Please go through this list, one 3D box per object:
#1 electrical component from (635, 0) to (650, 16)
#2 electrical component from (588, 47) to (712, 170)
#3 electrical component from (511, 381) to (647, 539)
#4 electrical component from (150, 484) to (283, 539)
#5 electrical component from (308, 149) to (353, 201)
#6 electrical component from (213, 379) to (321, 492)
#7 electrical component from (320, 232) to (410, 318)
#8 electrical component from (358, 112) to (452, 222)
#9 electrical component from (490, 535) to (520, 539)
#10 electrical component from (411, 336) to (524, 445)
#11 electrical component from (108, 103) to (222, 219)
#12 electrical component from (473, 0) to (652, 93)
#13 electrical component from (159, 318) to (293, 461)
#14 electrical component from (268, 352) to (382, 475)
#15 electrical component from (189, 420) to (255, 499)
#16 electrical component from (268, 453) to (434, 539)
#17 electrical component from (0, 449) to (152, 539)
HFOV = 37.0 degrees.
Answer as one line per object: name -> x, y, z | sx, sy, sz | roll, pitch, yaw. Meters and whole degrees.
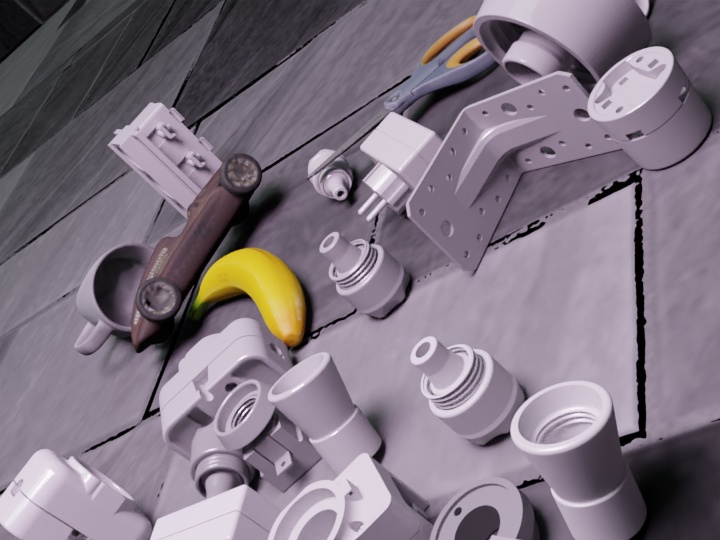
electrical component -> 0.168, -0.180, 0.739 | 0.046, 0.040, 0.040 | -18, 39, 54
electrical component -> 0.166, -0.090, 0.612 | 0.055, 0.047, 0.055 | -35, 29, 23
electrical component -> 0.096, 0.085, 0.458 | 0.044, 0.065, 0.044 | -23, 25, 11
electrical component -> -0.087, 0.178, 0.626 | 0.083, 0.047, 0.075 | -28, 33, 35
electrical component -> -0.022, -0.075, 0.885 | 0.035, 0.035, 0.061 | -43, 29, 10
electrical component -> -0.058, 0.101, 0.677 | 0.048, 0.055, 0.066 | -43, 27, 10
electrical component -> 0.000, 0.000, 0.720 | 0.043, 0.062, 0.043 | -36, 29, 23
electrical component -> 0.028, -0.066, 0.785 | 0.075, 0.047, 0.083 | -48, 27, 0
electrical component -> 0.085, 0.147, 0.394 | 0.121, 0.063, 0.078 | -7, 47, 53
electrical component -> 0.053, 0.059, 0.562 | 0.043, 0.062, 0.043 | -36, 29, 23
electrical component -> -0.176, -0.102, 1.053 | 0.063, 0.121, 0.079 | -51, 27, -12
electrical component -> 0.124, -0.148, 0.691 | 0.060, 0.108, 0.108 | -58, 28, -6
electrical component -> -0.093, 0.083, 0.753 | 0.095, 0.054, 0.059 | -42, 30, 11
electrical component -> -0.018, 0.086, 0.626 | 0.044, 0.065, 0.044 | -33, 12, 8
electrical component -> -0.089, 0.130, 0.699 | 0.043, 0.043, 0.062 | -36, 30, 22
electrical component -> -0.009, 0.145, 0.546 | 0.089, 0.056, 0.050 | -46, 27, 4
electrical component -> -0.195, 0.169, 0.745 | 0.059, 0.095, 0.054 | -54, 27, -12
